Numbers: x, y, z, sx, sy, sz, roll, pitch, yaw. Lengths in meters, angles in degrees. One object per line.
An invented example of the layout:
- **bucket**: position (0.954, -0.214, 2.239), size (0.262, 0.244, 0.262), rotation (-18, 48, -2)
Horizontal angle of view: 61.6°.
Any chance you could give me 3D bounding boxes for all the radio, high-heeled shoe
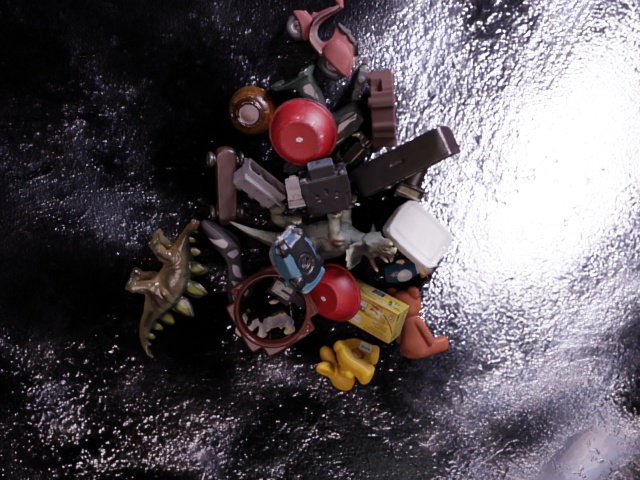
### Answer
- **radio**: position (0.199, -0.179, 1.228), size (0.230, 0.131, 0.073), rotation (-23, 90, 29)
- **high-heeled shoe**: position (-0.255, 0.062, 1.399), size (0.145, 0.086, 0.248), rotation (-42, 118, 9)

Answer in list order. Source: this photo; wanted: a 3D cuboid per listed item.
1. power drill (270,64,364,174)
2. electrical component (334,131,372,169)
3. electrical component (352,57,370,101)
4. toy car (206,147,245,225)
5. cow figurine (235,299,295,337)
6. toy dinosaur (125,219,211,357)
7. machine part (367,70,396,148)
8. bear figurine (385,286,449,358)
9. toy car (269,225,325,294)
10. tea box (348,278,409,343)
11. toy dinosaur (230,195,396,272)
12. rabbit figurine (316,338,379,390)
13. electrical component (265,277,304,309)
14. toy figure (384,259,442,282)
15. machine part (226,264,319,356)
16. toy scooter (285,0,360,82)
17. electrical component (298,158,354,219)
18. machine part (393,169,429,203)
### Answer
- **power drill**: position (-0.031, -0.285, 1.250), size (0.232, 0.086, 0.207), rotation (-27, 106, 14)
- **electrical component**: position (0.082, -0.215, 1.281), size (0.045, 0.078, 0.102), rotation (47, 115, 9)
- **electrical component**: position (0.093, -0.365, 1.217), size (0.021, 0.063, 0.094), rotation (17, 112, -5)
- **toy car**: position (-0.234, -0.134, 1.337), size (0.089, 0.053, 0.201), rotation (-7, 117, -17)
- **cow figurine**: position (-0.156, 0.214, 1.479), size (0.167, 0.068, 0.098), rotation (-8, 107, 2)
- **toy dinosaur**: position (-0.412, 0.130, 1.435), size (0.198, 0.105, 0.471), rotation (29, 116, -14)
- **machine part**: position (0.137, -0.290, 1.195), size (0.056, 0.179, 0.179), rotation (-4, 114, 7)
- **bear figurine**: position (0.256, 0.215, 1.456), size (0.120, 0.132, 0.195), rotation (-15, 83, 42)
- **toy car**: position (-0.070, 0.047, 1.278), size (0.103, 0.109, 0.161), rotation (-6, 125, 44)
- **tea box**: position (0.137, 0.184, 1.414), size (0.170, 0.068, 0.098), rotation (28, 117, 26)
- **toy dinosaur**: position (-0.009, -0.001, 1.359), size (0.405, 0.131, 0.191), rotation (-4, 120, 13)
- **rabbit figurine**: position (0.070, 0.364, 1.518), size (0.162, 0.122, 0.173), rotation (17, 132, -2)
- **electrical component**: position (-0.080, 0.134, 1.440), size (0.119, 0.048, 0.074), rotation (27, 112, 4)
- **toy figure**: position (0.246, 0.075, 1.413), size (0.155, 0.058, 0.064), rotation (-13, 150, 6)
- **machine part**: position (-0.119, 0.173, 1.359), size (0.201, 0.087, 0.201), rotation (-30, 90, -2)
- **toy scooter**: position (0.025, -0.450, 1.179), size (0.135, 0.075, 0.184), rotation (-41, 102, 16)
- **electrical component**: position (0.012, -0.123, 1.234), size (0.115, 0.058, 0.134), rotation (-15, 129, 3)
- **machine part**: position (0.237, -0.159, 1.320), size (0.084, 0.039, 0.138), rotation (20, 115, 2)
